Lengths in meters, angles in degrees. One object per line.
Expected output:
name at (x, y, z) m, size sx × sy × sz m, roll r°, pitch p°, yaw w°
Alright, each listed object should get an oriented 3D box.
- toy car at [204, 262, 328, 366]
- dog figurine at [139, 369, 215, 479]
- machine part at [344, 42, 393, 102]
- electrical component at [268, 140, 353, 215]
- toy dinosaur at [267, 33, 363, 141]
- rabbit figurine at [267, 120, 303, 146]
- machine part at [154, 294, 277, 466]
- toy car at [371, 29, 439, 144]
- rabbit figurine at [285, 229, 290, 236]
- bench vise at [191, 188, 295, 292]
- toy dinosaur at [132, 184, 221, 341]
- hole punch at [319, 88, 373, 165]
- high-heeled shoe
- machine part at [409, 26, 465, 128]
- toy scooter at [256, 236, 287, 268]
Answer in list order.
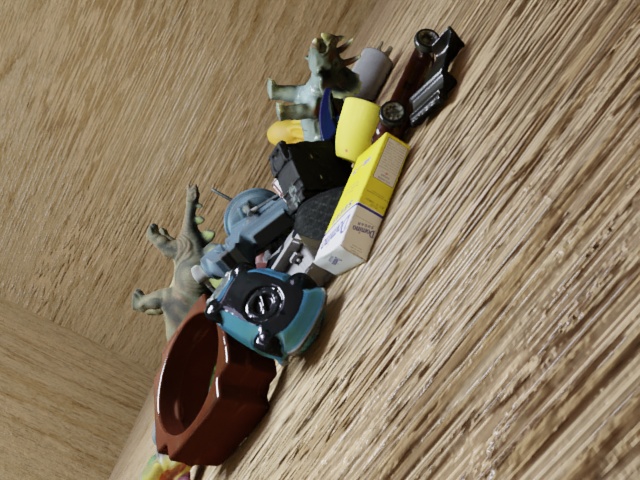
toy car at (-0.061, 0.099, 0.682) m, size 0.109 × 0.162 × 0.102 m, roll -61°, pitch -34°, yaw -26°
dog figurine at (-0.216, 0.313, 0.866) m, size 0.191 × 0.108 × 0.219 m, roll -54°, pitch 17°, yaw 19°
machine part at (0.090, -0.333, 1.188) m, size 0.243 × 0.079 × 0.079 m, roll -61°, pitch 11°, yaw -5°
electrical component at (-0.004, -0.104, 0.876) m, size 0.058 × 0.134 × 0.115 m, roll -45°, pitch 62°, yaw 46°
toy dinosaur at (0.004, -0.224, 1.107) m, size 0.131 × 0.192 × 0.404 m, roll -116°, pitch 16°, yaw -57°
rabbit figurine at (-0.048, -0.239, 1.332) m, size 0.122 × 0.173 × 0.162 m, roll -63°, pitch 6°, yaw -34°
machine part at (-0.153, 0.195, 0.764) m, size 0.201 × 0.087 × 0.201 m, roll -54°, pitch 34°, yaw 22°
toy car at (0.129, -0.215, 0.781) m, size 0.089 × 0.053 × 0.202 m, roll 92°, pitch -157°, yaw -68°
rabbit figurine at (-0.090, -0.030, 1.227) m, size 0.170 × 0.121 × 0.159 m, roll -43°, pitch 3°, yaw -4°
bench vise at (-0.144, -0.014, 0.989) m, size 0.223 × 0.128 × 0.241 m, roll -48°, pitch 28°, yaw 5°
toy dinosaur at (-0.265, 0.124, 1.073) m, size 0.105 × 0.199 × 0.470 m, roll -15°, pitch -66°, yaw -81°
hole punch at (0.035, -0.199, 0.973) m, size 0.115 × 0.092 × 0.142 m, roll -62°, pitch -12°, yaw -10°
high-heeled shoe at (-0.002, -0.003, 0.866) m, size 0.249 × 0.086 × 0.145 m, roll -38°, pitch -12°, yaw 21°
machine part at (0.155, -0.215, 0.706) m, size 0.139 × 0.039 × 0.084 m, roll -68°, pitch 8°, yaw -26°
toy scooter at (-0.110, 0.083, 1.055) m, size 0.135 × 0.075 × 0.184 m, roll -50°, pitch 19°, yaw 55°
